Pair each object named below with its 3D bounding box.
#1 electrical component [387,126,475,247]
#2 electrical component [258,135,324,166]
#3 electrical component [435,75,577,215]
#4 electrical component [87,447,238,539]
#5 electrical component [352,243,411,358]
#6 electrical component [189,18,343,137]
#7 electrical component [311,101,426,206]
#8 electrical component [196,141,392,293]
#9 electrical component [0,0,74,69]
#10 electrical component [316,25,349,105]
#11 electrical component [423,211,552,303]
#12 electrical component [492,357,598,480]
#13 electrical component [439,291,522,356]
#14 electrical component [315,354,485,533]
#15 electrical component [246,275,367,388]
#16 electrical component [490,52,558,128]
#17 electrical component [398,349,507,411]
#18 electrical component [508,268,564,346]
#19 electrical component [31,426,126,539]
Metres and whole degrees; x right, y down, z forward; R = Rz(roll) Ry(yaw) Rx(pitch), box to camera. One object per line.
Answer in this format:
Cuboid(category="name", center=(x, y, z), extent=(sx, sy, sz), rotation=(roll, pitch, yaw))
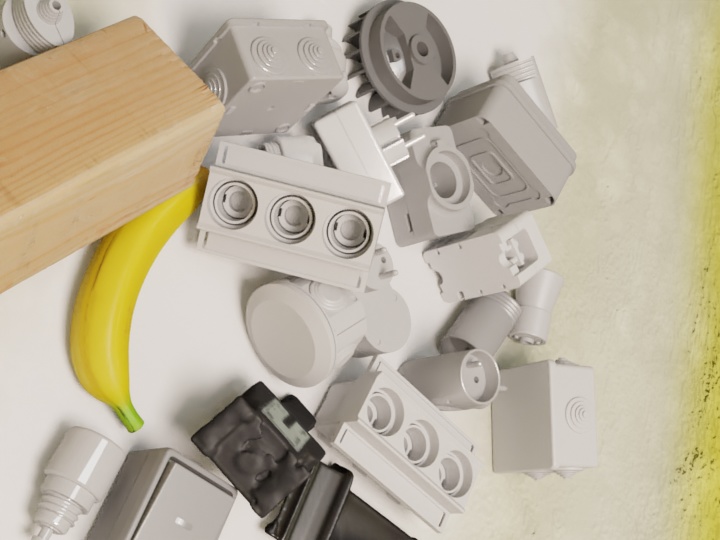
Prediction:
Cuboid(category="electrical component", center=(0.056, -0.070, 0.895), extent=(0.050, 0.056, 0.089), rotation=(-12, 88, -41))
Cuboid(category="electrical component", center=(-0.061, -0.079, 0.810), extent=(0.062, 0.043, 0.043), rotation=(-5, 83, -21))
Cuboid(category="electrical component", center=(0.128, -0.108, 0.949), extent=(0.113, 0.078, 0.057), rotation=(45, 58, -23))
Cuboid(category="electrical component", center=(-0.129, 0.168, 0.683), extent=(0.062, 0.061, 0.096), rotation=(39, 58, -27))
Cuboid(category="electrical component", center=(0.000, 0.000, 0.820), extent=(0.052, 0.074, 0.138), rotation=(-34, 102, -39))
Cuboid(category="electrical component", center=(-0.072, -0.137, 0.777), extent=(0.100, 0.100, 0.048), rotation=(-10, 73, -41))
Cuboid(category="electrical component", center=(0.014, -0.097, 0.849), extent=(0.076, 0.047, 0.083), rotation=(-28, 100, -1))
Cuboid(category="electrical component", center=(-0.046, -0.038, 0.759), extent=(0.121, 0.063, 0.078), rotation=(14, 98, 2))
Cuboid(category="electrical component", center=(-0.208, -0.152, 0.679), extent=(0.043, 0.081, 0.043), rotation=(10, 73, -38))
Cuboid(category="electrical component", center=(-0.032, -0.166, 0.853), extent=(0.048, 0.048, 0.062), rotation=(20, 61, -35))
Cuboid(category="electrical component", center=(0.109, -0.012, 0.902), extent=(0.056, 0.089, 0.050), rotation=(-33, 101, -39))
Cuboid(category="electrical component", center=(0.155, 0.125, 0.905), extent=(0.048, 0.100, 0.099), rotation=(7, 75, -25))
Cuboid(category="electrical component", center=(0.106, 0.046, 0.917), extent=(0.043, 0.043, 0.081), rotation=(53, 52, -17))
Cuboid(category="electrical component", center=(0.028, 0.134, 0.819), extent=(0.121, 0.063, 0.078), rotation=(44, 56, -24))
Cuboid(category="electrical component", center=(-0.039, 0.040, 0.776), extent=(0.051, 0.080, 0.080), rotation=(-30, 99, -45))
Cuboid(category="electrical component", center=(0.151, -0.164, 1.004), extent=(0.043, 0.043, 0.081), rotation=(-22, 94, -41))
Cuboid(category="electrical component", center=(0.083, 0.092, 0.865), extent=(0.079, 0.077, 0.043), rotation=(13, 72, -37))
Cuboid(category="electrical component", center=(0.156, 0.035, 0.964), extent=(0.044, 0.044, 0.065), rotation=(26, 69, -33))
Cuboid(category="electrical component", center=(-0.177, 0.133, 0.664), extent=(0.040, 0.040, 0.078), rotation=(41, 57, -25))
